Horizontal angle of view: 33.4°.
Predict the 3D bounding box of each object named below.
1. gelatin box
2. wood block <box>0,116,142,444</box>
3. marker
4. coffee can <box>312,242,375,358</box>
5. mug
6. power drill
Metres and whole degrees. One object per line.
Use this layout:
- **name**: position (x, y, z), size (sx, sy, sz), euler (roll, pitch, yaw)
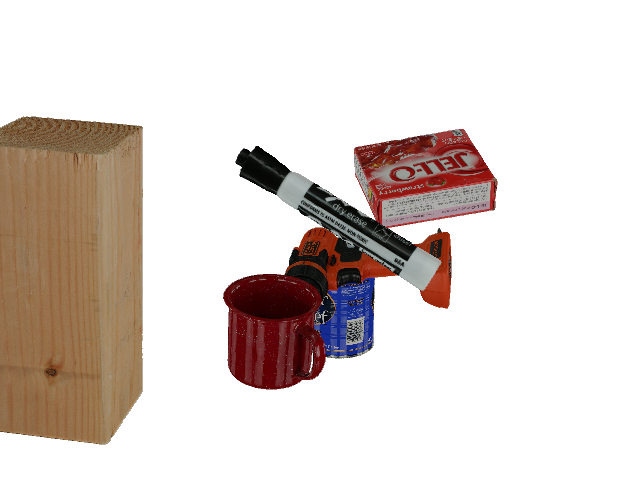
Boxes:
- **gelatin box**: position (0.075, -0.046, 0.778), size (0.089, 0.030, 0.073), euler (-10, 37, -7)
- **wood block**: position (-0.179, 0.026, 0.744), size (0.091, 0.206, 0.090), euler (6, 19, 6)
- **marker**: position (0.008, -0.013, 0.563), size (0.121, 0.020, 0.020), euler (32, 3, 6)
- **coffee can**: position (0.027, 0.082, 1.518), size (0.103, 0.140, 0.103), euler (0, 22, 0)
- **mug**: position (-0.039, 0.093, 1.018), size (0.117, 0.081, 0.093), euler (25, 33, 37)
- **power drill**: position (0.052, 0.040, 1.201), size (0.188, 0.057, 0.184), euler (1, 29, 10)
